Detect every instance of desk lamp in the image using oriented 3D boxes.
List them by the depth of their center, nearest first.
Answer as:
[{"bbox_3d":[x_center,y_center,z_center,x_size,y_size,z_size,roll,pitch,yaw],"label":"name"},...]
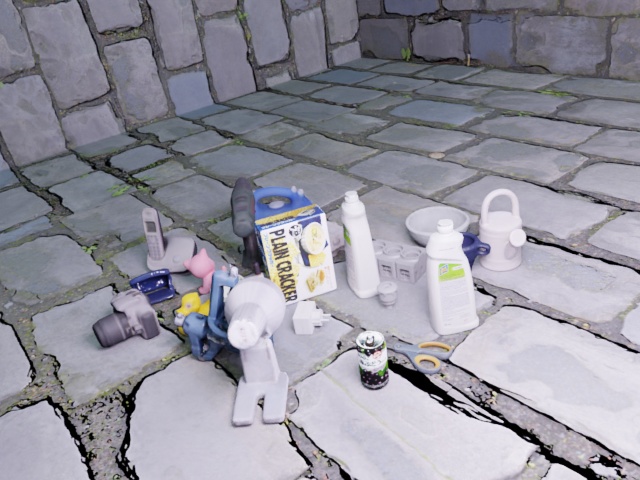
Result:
[{"bbox_3d":[-0.121,0.201,1.087,0.118,0.214,0.203,-8,28,4],"label":"desk lamp"}]

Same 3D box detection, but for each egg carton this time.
[{"bbox_3d":[0.014,0.006,1.567,0.151,0.069,0.107,-28,33,-31],"label":"egg carton"}]

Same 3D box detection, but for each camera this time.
[{"bbox_3d":[-0.467,0.182,1.350,0.137,0.101,0.142,-26,32,-28],"label":"camera"}]

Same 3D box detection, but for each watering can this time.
[{"bbox_3d":[0.436,-0.028,1.367,0.101,0.194,0.172,-23,31,-24],"label":"watering can"}]

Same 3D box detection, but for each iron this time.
[{"bbox_3d":[-0.124,-0.105,1.738,0.258,0.142,0.118,-8,28,2],"label":"iron"}]

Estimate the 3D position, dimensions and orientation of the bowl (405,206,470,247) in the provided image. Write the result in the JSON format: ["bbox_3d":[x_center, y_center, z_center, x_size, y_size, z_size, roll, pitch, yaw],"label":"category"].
[{"bbox_3d":[0.313,-0.023,1.523,0.167,0.075,0.167,-7,28,4],"label":"bowl"}]

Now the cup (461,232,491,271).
[{"bbox_3d":[0.350,0.041,1.371,0.117,0.095,0.092,6,32,27],"label":"cup"}]

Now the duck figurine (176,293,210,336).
[{"bbox_3d":[-0.293,0.163,1.348,0.077,0.086,0.105,16,37,39],"label":"duck figurine"}]

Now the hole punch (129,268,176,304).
[{"bbox_3d":[-0.441,0.109,1.490,0.109,0.091,0.100,-18,29,-16],"label":"hole punch"}]

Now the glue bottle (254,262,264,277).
[{"bbox_3d":[-0.127,0.126,1.274,0.037,0.173,0.078,-3,29,12],"label":"glue bottle"}]

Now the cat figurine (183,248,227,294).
[{"bbox_3d":[-0.284,0.080,1.466,0.127,0.118,0.067,10,33,32],"label":"cat figurine"}]

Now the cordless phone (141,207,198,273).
[{"bbox_3d":[-0.423,-0.002,1.591,0.147,0.185,0.094,0,29,17],"label":"cordless phone"}]

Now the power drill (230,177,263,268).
[{"bbox_3d":[-0.199,-0.040,1.569,0.075,0.209,0.229,-11,28,-2],"label":"power drill"}]

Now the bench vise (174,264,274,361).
[{"bbox_3d":[-0.213,0.158,1.190,0.207,0.220,0.121,-9,28,0],"label":"bench vise"}]
